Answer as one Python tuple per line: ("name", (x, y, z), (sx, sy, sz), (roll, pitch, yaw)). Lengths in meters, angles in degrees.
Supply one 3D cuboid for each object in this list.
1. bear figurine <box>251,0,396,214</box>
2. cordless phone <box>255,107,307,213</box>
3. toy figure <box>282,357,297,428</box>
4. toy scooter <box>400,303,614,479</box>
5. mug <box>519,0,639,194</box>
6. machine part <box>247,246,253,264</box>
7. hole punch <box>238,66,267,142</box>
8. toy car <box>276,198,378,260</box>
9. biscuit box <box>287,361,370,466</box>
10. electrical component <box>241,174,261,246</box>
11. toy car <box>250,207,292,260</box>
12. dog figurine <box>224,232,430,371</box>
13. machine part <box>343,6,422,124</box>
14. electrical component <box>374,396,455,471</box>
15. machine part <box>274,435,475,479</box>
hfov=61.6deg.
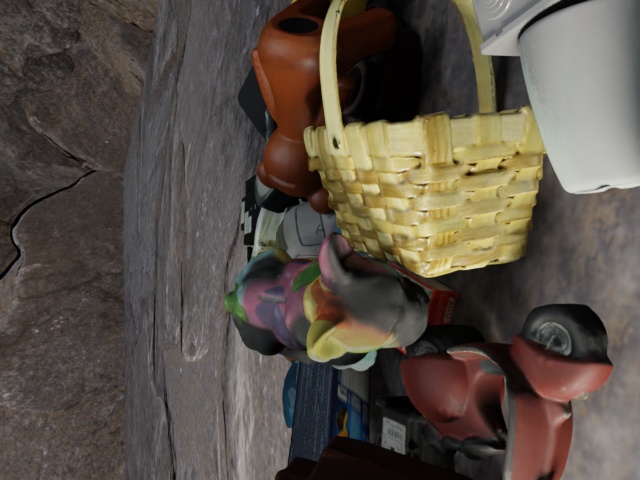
("bear figurine", (-0.003, -0.137, 0.565), (0.120, 0.132, 0.195), (27, 142, 28))
("cordless phone", (-0.048, -0.141, 0.704), (0.147, 0.089, 0.184), (-107, 14, -65))
("toy figure", (-0.022, 0.168, 0.708), (0.064, 0.058, 0.154), (-30, 54, 52))
("toy scooter", (0.128, 0.125, 0.394), (0.184, 0.075, 0.135), (-26, 60, 55))
("mug", (0.185, -0.085, 0.331), (0.110, 0.081, 0.107), (-5, 90, 27))
("machine part", (-0.078, 0.073, 0.821), (0.039, 0.084, 0.138), (27, 119, 54))
("hole punch", (-0.050, -0.211, 0.822), (0.116, 0.092, 0.142), (58, 142, 5))
("toy car", (-0.001, -0.002, 0.648), (0.161, 0.103, 0.109), (-44, 46, 50))
("biscuit box", (0.011, 0.187, 0.549), (0.063, 0.059, 0.203), (-33, 31, 31))
("electrical component", (-0.085, -0.049, 0.873), (0.134, 0.058, 0.115), (-14, 71, 63))
("toy car", (-0.063, 0.026, 0.756), (0.056, 0.074, 0.201), (103, 180, -77))
("dog figurine", (-0.008, 0.053, 0.460), (0.219, 0.192, 0.108), (62, -141, -76))
("machine part", (0.050, -0.175, 0.628), (0.179, 0.056, 0.179), (-23, 64, 60))
("electrical component", (0.085, 0.210, 0.498), (0.075, 0.048, 0.119), (3, 86, 64))
("machine part", (0.045, 0.269, 0.398), (0.202, 0.087, 0.200), (14, 101, 18))
